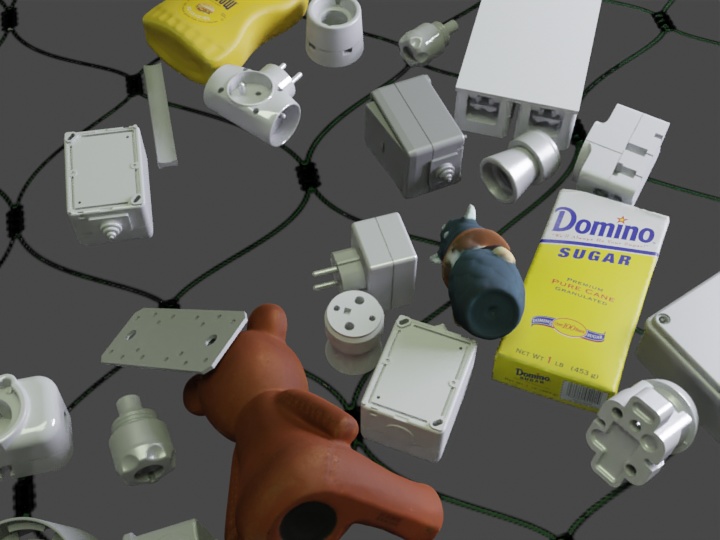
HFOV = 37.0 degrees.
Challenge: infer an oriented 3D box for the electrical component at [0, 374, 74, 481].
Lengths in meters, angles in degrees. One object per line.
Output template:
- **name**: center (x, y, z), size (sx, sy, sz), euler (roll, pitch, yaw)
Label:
- **electrical component**: center (-0.257, 0.113, 0.760), size (0.095, 0.059, 0.053), euler (-11, 56, -8)

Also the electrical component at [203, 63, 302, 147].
- **electrical component**: center (-0.085, -0.157, 0.958), size (0.077, 0.044, 0.079), euler (32, 61, 20)

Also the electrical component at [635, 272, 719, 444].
- **electrical component**: center (0.284, 0.061, 0.805), size (0.109, 0.056, 0.108), euler (-29, 60, -19)

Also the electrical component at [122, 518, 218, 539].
- **electrical component**: center (-0.105, 0.212, 0.671), size (0.048, 0.099, 0.099), euler (-18, 57, 3)

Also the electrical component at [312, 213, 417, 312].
- **electrical component**: center (0.000, 0.000, 0.837), size (0.077, 0.065, 0.047), euler (-14, 57, -10)

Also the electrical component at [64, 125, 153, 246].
- **electrical component**: center (-0.206, -0.062, 0.885), size (0.062, 0.061, 0.096), euler (-8, 61, -6)

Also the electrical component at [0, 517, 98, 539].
- **electrical component**: center (-0.216, 0.211, 0.705), size (0.099, 0.064, 0.099), euler (-4, 64, 8)

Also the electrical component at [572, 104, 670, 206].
- **electrical component**: center (0.217, -0.091, 0.912), size (0.056, 0.050, 0.089), euler (24, 59, 15)

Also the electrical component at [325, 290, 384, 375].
- **electrical component**: center (-0.004, 0.047, 0.811), size (0.045, 0.055, 0.045), euler (0, 55, -1)

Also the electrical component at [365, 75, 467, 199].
- **electrical component**: center (0.047, -0.107, 0.915), size (0.061, 0.061, 0.096), euler (-19, 58, -13)

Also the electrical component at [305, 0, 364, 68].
- **electrical component**: center (-0.024, -0.225, 1.004), size (0.055, 0.047, 0.055), euler (0, 55, 0)

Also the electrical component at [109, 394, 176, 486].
- **electrical component**: center (-0.158, 0.119, 0.767), size (0.043, 0.043, 0.062), euler (-17, 56, -12)

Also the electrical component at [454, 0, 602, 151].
- **electrical component**: center (0.156, -0.200, 0.982), size (0.105, 0.060, 0.186), euler (13, 56, 8)

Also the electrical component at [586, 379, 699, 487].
- **electrical component**: center (0.203, 0.111, 0.762), size (0.057, 0.078, 0.058), euler (-23, 54, -41)

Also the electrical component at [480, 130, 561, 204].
- **electrical component**: center (0.136, -0.088, 0.913), size (0.055, 0.045, 0.045), euler (-34, 62, -22)

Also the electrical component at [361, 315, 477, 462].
- **electrical component**: center (0.045, 0.083, 0.784), size (0.062, 0.061, 0.096), euler (18, 57, 12)

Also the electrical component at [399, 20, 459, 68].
- **electrical component**: center (0.067, -0.216, 1.007), size (0.061, 0.035, 0.035), euler (-36, 63, -25)
